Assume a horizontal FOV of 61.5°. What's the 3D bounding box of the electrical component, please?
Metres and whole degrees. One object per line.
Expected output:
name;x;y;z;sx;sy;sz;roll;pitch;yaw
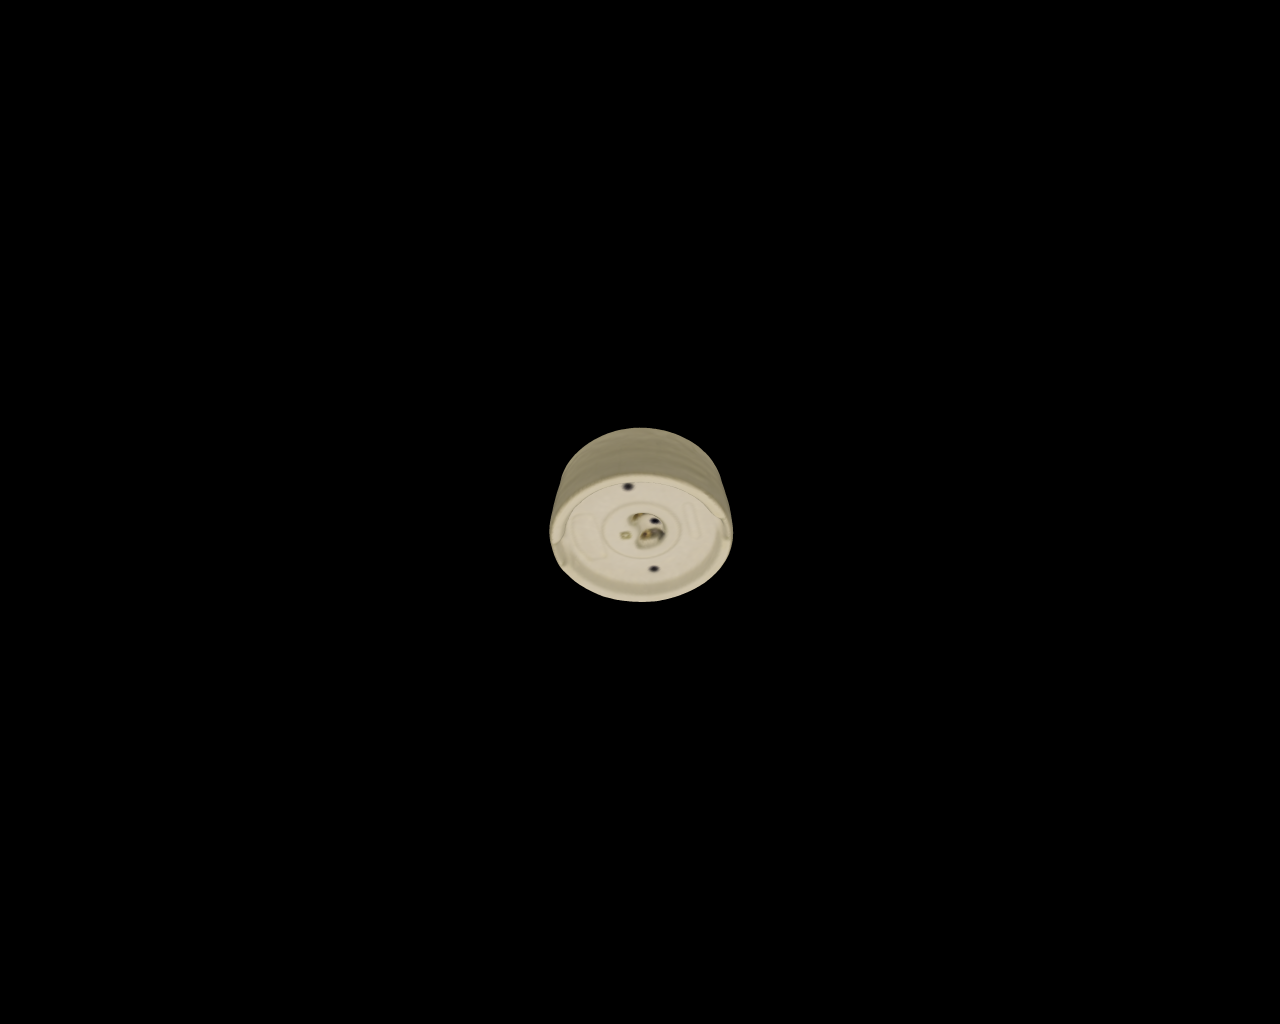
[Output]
electrical component;0.001;-0.003;0.650;0.108;0.108;0.060;0;44;0
